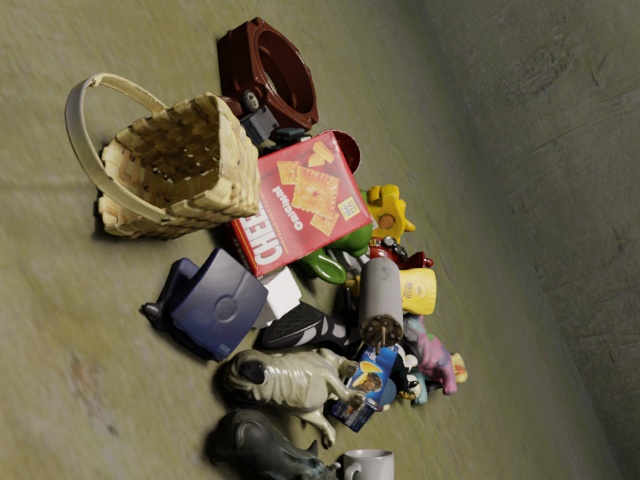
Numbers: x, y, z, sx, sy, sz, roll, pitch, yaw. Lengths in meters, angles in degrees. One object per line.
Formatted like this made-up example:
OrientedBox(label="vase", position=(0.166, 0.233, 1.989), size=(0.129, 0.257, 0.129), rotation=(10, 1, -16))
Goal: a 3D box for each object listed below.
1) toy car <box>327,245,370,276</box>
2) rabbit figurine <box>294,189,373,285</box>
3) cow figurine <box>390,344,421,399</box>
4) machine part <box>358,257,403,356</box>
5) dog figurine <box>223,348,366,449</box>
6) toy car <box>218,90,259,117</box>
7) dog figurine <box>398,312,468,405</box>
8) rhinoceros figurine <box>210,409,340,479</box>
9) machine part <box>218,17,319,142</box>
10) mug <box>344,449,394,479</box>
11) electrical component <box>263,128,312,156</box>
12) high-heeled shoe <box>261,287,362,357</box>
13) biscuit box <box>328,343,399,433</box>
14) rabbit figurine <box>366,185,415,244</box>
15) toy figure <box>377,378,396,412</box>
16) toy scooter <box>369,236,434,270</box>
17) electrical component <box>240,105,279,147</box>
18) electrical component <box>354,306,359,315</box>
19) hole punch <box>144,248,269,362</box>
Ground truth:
OrientedBox(label="toy car", position=(0.037, -0.023, 1.064), size=(0.056, 0.073, 0.201), rotation=(-23, 91, -64))
OrientedBox(label="rabbit figurine", position=(-0.002, -0.003, 0.961), size=(0.170, 0.121, 0.159), rotation=(-20, 109, -27))
OrientedBox(label="cow figurine", position=(0.151, 0.258, 1.061), size=(0.167, 0.068, 0.098), rotation=(62, 22, -10))
OrientedBox(label="machine part", position=(0.108, 0.107, 0.958), size=(0.079, 0.079, 0.243), rotation=(53, 24, -24))
OrientedBox(label="dog figurine", position=(-0.049, 0.191, 0.781), size=(0.190, 0.121, 0.172), rotation=(31, 0, -17))
OrientedBox(label="toy car", position=(-0.169, -0.193, 0.822), size=(0.053, 0.089, 0.202), rotation=(65, 31, -14))
OrientedBox(label="dog figurine", position=(0.228, 0.232, 1.181), size=(0.191, 0.108, 0.219), rotation=(-12, 79, -59))
OrientedBox(label="rhinoceros figurine", position=(-0.049, 0.281, 0.690), size=(0.190, 0.112, 0.073), rotation=(46, 34, -21))
OrientedBox(label="machine part", position=(-0.092, -0.301, 1.024), size=(0.201, 0.087, 0.201), rotation=(20, 55, -51))
OrientedBox(label="mug", position=(0.075, 0.394, 0.849), size=(0.109, 0.081, 0.107), rotation=(17, 66, -60))
OrientedBox(label="electrical component", position=(-0.051, -0.130, 0.957), size=(0.115, 0.058, 0.134), rotation=(-32, 128, -63))
OrientedBox(label="high-heeled shoe", position=(-0.009, 0.171, 0.895), size=(0.249, 0.086, 0.145), rotation=(-22, 119, -45))
OrientedBox(label="biscuit box", position=(0.078, 0.232, 0.908), size=(0.059, 0.062, 0.203), rotation=(33, 25, 6))
OrientedBox(label="rabbit figurine", position=(0.153, -0.067, 1.247), size=(0.162, 0.122, 0.173), rotation=(47, 16, -21))
OrientedBox(label="toy figure", position=(0.084, 0.284, 0.957), size=(0.154, 0.064, 0.057), rotation=(-3, 112, -54))
OrientedBox(label="toy scooter", position=(0.164, 0.046, 1.165), size=(0.183, 0.135, 0.075), rotation=(43, 39, -35))
OrientedBox(label="electrical component", position=(-0.124, -0.176, 0.900), size=(0.047, 0.075, 0.119), rotation=(56, 28, -20))
OrientedBox(label="electrical component", position=(0.105, 0.148, 1.045), size=(0.045, 0.102, 0.078), rotation=(-82, 150, -45))
OrientedBox(label="hole punch", position=(-0.139, 0.083, 0.699), size=(0.142, 0.092, 0.116), rotation=(49, 38, -36))
